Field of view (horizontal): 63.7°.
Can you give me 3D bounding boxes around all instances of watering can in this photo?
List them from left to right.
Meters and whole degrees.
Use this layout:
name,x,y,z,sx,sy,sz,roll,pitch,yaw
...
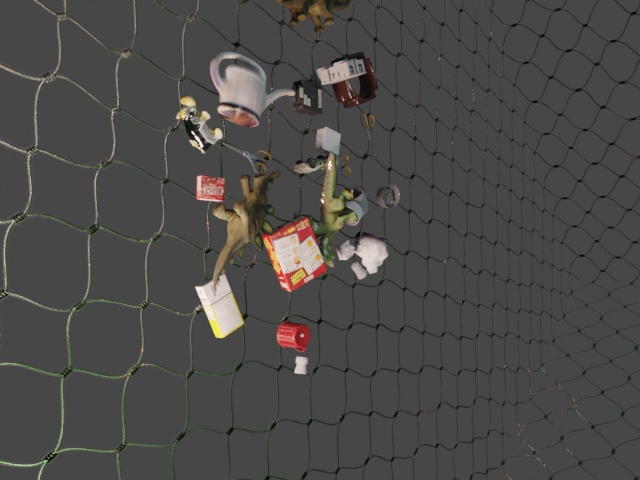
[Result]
name,x,y,z,sx,sy,sz,roll,pitch,yaw
watering can,-0.217,-0.473,1.691,0.345,0.104,0.226,18,75,-43

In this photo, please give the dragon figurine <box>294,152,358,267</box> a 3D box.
name,x,y,z,sx,sy,sz,roll,pitch,yaw
dragon figurine,0.006,-0.095,1.887,0.246,0.122,0.404,-30,114,-33

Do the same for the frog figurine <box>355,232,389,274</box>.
name,x,y,z,sx,sy,sz,roll,pitch,yaw
frog figurine,0.205,0.056,2.080,0.137,0.122,0.160,11,88,-12
